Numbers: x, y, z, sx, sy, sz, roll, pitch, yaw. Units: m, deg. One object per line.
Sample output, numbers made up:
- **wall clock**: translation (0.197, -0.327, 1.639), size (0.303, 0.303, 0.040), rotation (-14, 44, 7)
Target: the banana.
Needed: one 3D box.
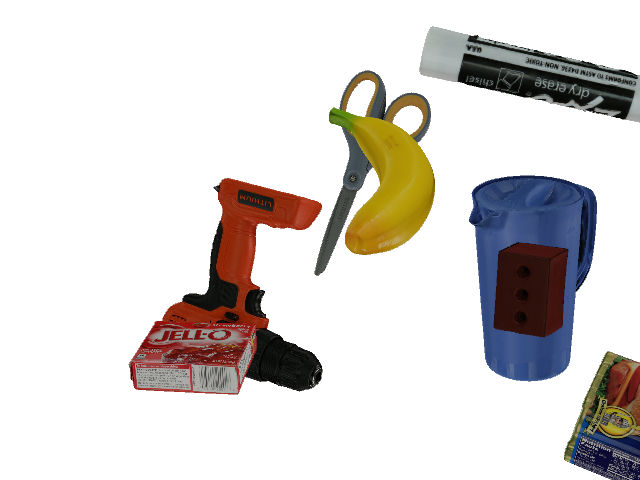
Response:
- **banana**: translation (0.044, -0.039, 0.724), size (0.069, 0.037, 0.198), rotation (0, 28, -3)

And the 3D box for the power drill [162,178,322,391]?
- **power drill**: translation (-0.061, 0.042, 1.059), size (0.185, 0.187, 0.057), rotation (17, 1, 26)

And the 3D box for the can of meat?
- **can of meat**: translation (0.237, 0.137, 0.793), size (0.084, 0.057, 0.102), rotation (20, 41, 20)

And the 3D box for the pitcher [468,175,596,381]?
- **pitcher**: translation (0.268, 0.045, 1.336), size (0.149, 0.243, 0.145), rotation (1, 22, 14)

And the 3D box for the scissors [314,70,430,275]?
- **scissors**: translation (0.051, -0.062, 1.000), size (0.096, 0.202, 0.016), rotation (4, -12, 8)

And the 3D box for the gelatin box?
- **gelatin box**: translation (-0.102, 0.094, 0.871), size (0.089, 0.030, 0.073), rotation (2, 22, 9)

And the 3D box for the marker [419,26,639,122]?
- **marker**: translation (0.098, -0.058, 0.399), size (0.121, 0.020, 0.020), rotation (14, 2, 8)

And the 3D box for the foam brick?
- **foam brick**: translation (0.197, 0.045, 0.998), size (0.053, 0.078, 0.051), rotation (8, 15, 30)
